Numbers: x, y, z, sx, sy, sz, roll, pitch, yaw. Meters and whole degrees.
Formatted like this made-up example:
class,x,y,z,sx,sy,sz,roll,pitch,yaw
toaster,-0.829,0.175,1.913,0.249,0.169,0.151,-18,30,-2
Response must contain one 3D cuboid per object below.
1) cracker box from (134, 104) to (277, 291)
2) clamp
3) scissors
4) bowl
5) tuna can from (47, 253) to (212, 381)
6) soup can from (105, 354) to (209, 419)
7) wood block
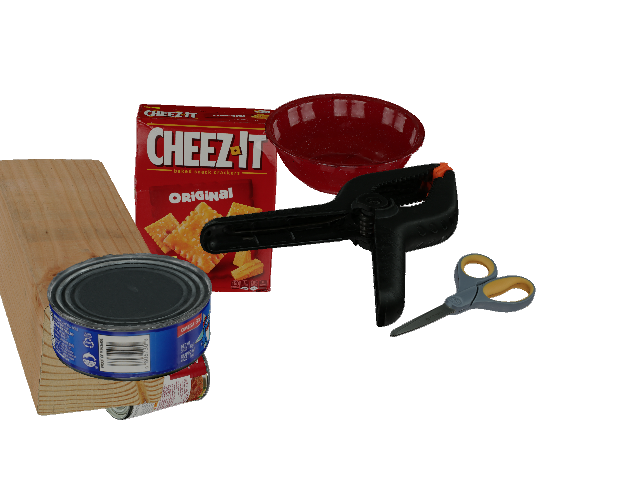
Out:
class,x,y,z,sx,sy,sz,roll,pitch,yaw
cracker box,-0.135,-0.046,1.255,0.164,0.214,0.072,2,22,-6
clamp,0.027,-0.014,0.775,0.165,0.036,0.209,18,32,26
scissors,0.134,0.054,1.105,0.201,0.016,0.096,-7,40,-30
bowl,0.023,-0.091,1.085,0.162,0.055,0.162,2,32,-1
tuna can,-0.101,0.040,0.568,0.086,0.034,0.086,2,25,-1
soup can,-0.180,0.151,1.154,0.102,0.068,0.069,-9,6,-42
wood block,-0.184,0.025,0.791,0.090,0.091,0.206,-2,31,-27
